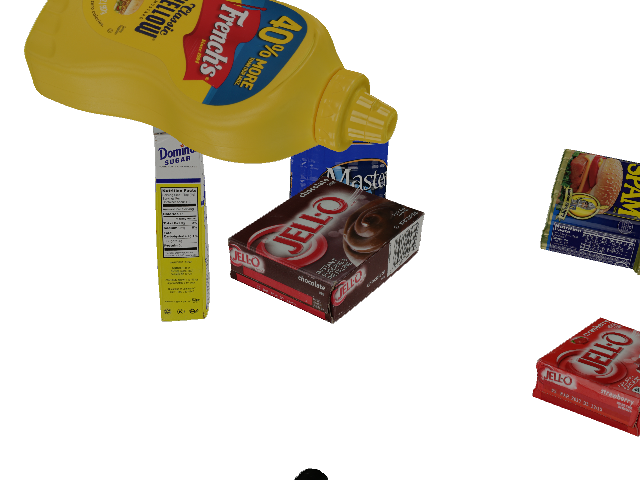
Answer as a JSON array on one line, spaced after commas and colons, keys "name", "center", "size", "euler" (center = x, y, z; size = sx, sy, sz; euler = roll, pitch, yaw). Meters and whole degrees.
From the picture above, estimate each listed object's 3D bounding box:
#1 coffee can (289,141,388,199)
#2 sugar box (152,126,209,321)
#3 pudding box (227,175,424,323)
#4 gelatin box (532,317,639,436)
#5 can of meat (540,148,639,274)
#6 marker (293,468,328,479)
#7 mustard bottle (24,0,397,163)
[{"name": "coffee can", "center": [0.018, -0.052, 1.112], "size": [0.103, 0.140, 0.103], "euler": [2, 13, -1]}, {"name": "sugar box", "center": [-0.121, -0.028, 0.924], "size": [0.048, 0.176, 0.093], "euler": [-4, 26, -5]}, {"name": "pudding box", "center": [0.005, 0.003, 0.741], "size": [0.090, 0.039, 0.113], "euler": [23, 37, 29]}, {"name": "gelatin box", "center": [0.190, 0.085, 0.682], "size": [0.073, 0.030, 0.089], "euler": [20, 27, 37]}, {"name": "can of meat", "center": [0.235, -0.027, 0.890], "size": [0.084, 0.057, 0.102], "euler": [13, 45, 15]}, {"name": "marker", "center": [-0.031, 0.135, 0.480], "size": [0.020, 0.020, 0.120], "euler": [0, 17, 33]}, {"name": "mustard bottle", "center": [-0.050, -0.089, 0.556], "size": [0.192, 0.096, 0.058], "euler": [21, -34, 17]}]
